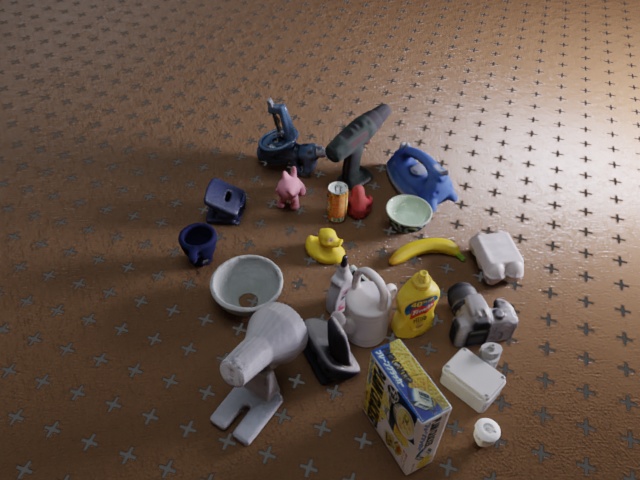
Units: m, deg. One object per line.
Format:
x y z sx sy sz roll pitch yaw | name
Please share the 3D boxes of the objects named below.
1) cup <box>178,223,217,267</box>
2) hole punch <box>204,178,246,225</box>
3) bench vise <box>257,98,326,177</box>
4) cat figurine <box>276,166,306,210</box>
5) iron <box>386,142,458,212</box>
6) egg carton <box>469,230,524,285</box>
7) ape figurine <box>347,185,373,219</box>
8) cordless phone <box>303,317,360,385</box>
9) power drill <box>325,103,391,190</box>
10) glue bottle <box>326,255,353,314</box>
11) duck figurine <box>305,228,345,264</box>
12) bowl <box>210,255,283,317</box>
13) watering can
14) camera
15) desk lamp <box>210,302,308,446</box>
-0.293 0.030 1.388 0.091 0.095 0.117 2 46 0 | cup
-0.250 -0.105 1.523 0.101 0.091 0.108 5 46 3 | hole punch
-0.082 -0.299 1.626 0.207 0.220 0.121 4 46 2 | bench vise
-0.081 -0.146 1.548 0.067 0.118 0.128 9 46 7 | cat figurine
0.270 -0.196 1.591 0.119 0.141 0.257 -25 51 -23 | iron
0.436 0.042 1.414 0.107 0.069 0.150 -7 46 -8 | egg carton
0.103 -0.109 1.536 0.077 0.092 0.076 8 46 7 | ape figurine
0.021 0.196 1.173 0.094 0.185 0.147 -22 50 -21 | cordless phone
0.108 -0.252 1.593 0.075 0.208 0.230 35 55 29 | power drill
0.050 0.095 1.280 0.078 0.173 0.037 -35 56 -30 | glue bottle
0.013 0.005 1.427 0.104 0.086 0.078 20 49 17 | duck figurine
-0.167 0.118 1.320 0.167 0.075 0.167 1 46 -1 | bowl
0.099 0.141 1.222 0.100 0.194 0.173 21 49 19 | watering can
0.352 0.154 1.281 0.143 0.101 0.136 -7 46 -8 | camera
-0.118 0.249 1.097 0.117 0.214 0.203 24 50 21 | desk lamp
